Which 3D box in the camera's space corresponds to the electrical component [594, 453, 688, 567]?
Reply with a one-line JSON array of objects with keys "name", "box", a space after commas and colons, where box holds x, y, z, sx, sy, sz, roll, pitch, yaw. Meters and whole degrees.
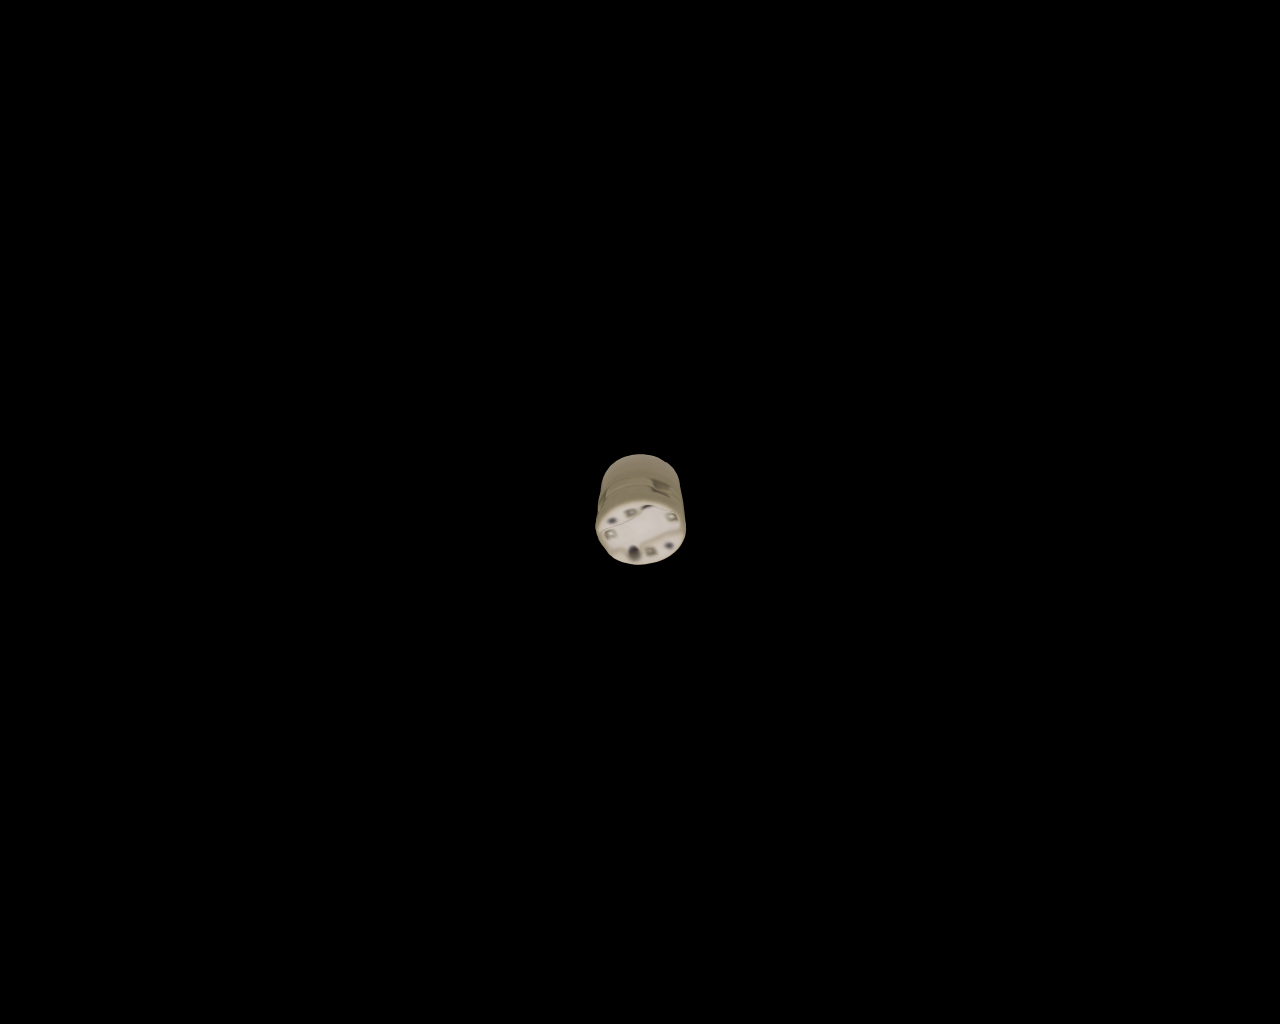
[{"name": "electrical component", "box": [0.001, -0.003, 0.650, 0.055, 0.055, 0.047, 0, 42, 0]}]
